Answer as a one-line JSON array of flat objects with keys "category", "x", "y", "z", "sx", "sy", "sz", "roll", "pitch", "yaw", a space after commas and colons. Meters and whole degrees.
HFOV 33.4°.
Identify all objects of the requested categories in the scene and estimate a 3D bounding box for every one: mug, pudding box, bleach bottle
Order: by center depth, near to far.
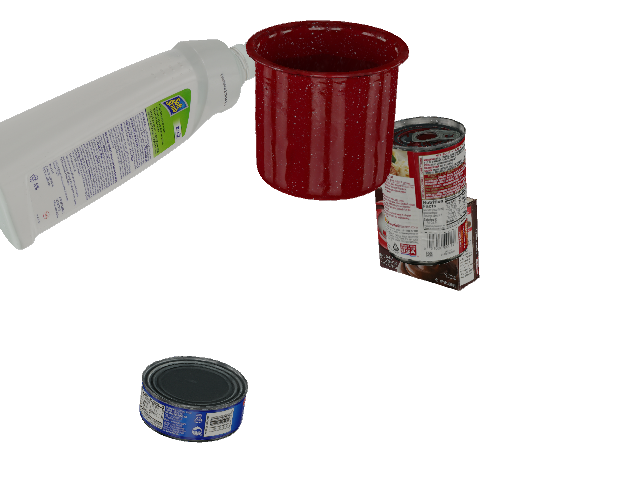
[{"category": "mug", "x": 0.007, "y": -0.081, "z": 0.635, "sx": 0.093, "sy": 0.081, "sz": 0.117, "roll": 13, "pitch": 31, "yaw": 19}, {"category": "bleach bottle", "x": -0.157, "y": -0.093, "z": 0.873, "sx": 0.250, "sy": 0.068, "sz": 0.102, "roll": -30, "pitch": -29, "yaw": -22}, {"category": "pudding box", "x": 0.108, "y": -0.007, "z": 1.090, "sx": 0.114, "sy": 0.090, "sz": 0.039, "roll": 15, "pitch": 30, "yaw": 42}]

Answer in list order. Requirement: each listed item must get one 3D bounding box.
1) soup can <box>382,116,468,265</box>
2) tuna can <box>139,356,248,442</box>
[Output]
[{"category": "soup can", "x": 0.084, "y": -0.039, "z": 0.850, "sx": 0.068, "sy": 0.102, "sz": 0.068, "roll": -5, "pitch": 26, "yaw": 2}, {"category": "tuna can", "x": -0.103, "y": 0.128, "z": 0.865, "sx": 0.086, "sy": 0.034, "sz": 0.086, "roll": 8, "pitch": 20, "yaw": -3}]
